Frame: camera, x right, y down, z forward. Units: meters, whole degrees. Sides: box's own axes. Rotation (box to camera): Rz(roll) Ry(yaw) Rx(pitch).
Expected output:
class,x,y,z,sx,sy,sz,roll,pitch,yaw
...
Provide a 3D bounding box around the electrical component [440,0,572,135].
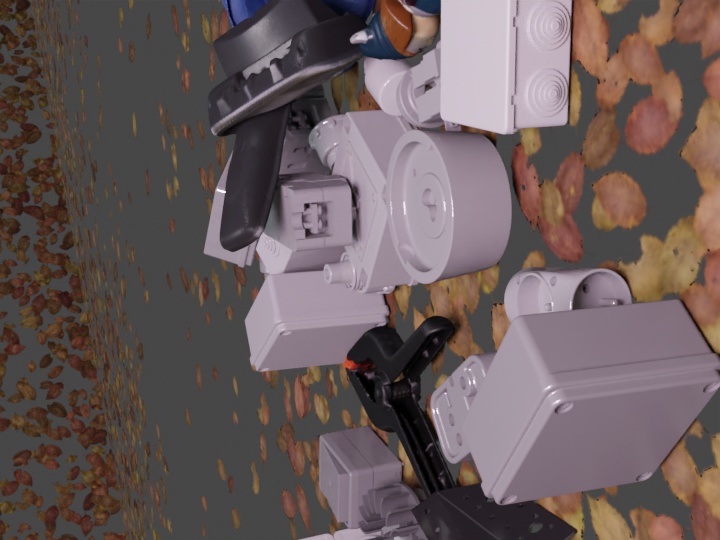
class,x,y,z,sx,sy,sz,roll,pitch,yaw
electrical component,0.093,-0.137,0.688,0.100,0.048,0.099,-149,55,-63

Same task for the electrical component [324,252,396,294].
class,x,y,z,sx,sy,sz,roll,pitch,yaw
electrical component,0.000,0.000,0.940,0.048,0.062,0.048,173,90,-68

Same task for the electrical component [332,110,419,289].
class,x,y,z,sx,sy,sz,roll,pitch,yaw
electrical component,0.020,-0.059,0.881,0.108,0.056,0.108,105,149,-43

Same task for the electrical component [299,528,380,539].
class,x,y,z,sx,sy,sz,roll,pitch,yaw
electrical component,-0.038,0.300,1.007,0.061,0.150,0.089,103,151,-41

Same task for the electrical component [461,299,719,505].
class,x,y,z,sx,sy,sz,roll,pitch,yaw
electrical component,0.125,0.073,0.594,0.108,0.109,0.056,108,150,-46

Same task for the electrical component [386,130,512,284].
class,x,y,z,sx,sy,sz,roll,pitch,yaw
electrical component,0.067,-0.047,0.762,0.108,0.060,0.108,173,90,-68

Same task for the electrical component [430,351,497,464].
class,x,y,z,sx,sy,sz,roll,pitch,yaw
electrical component,0.095,0.092,0.736,0.095,0.059,0.053,123,135,-58

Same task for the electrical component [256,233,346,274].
class,x,y,z,sx,sy,sz,roll,pitch,yaw
electrical component,-0.043,-0.034,0.990,0.048,0.100,0.099,59,150,20

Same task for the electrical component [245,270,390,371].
class,x,y,z,sx,sy,sz,roll,pitch,yaw
electrical component,-0.042,0.046,0.997,0.108,0.109,0.056,124,138,-58

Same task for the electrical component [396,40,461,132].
class,x,y,z,sx,sy,sz,roll,pitch,yaw
electrical component,0.058,-0.131,0.783,0.055,0.048,0.066,-16,81,60

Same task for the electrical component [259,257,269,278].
class,x,y,z,sx,sy,sz,roll,pitch,yaw
electrical component,-0.089,-0.001,1.186,0.043,0.043,0.062,-158,62,-65

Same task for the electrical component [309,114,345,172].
class,x,y,z,sx,sy,sz,roll,pitch,yaw
electrical component,-0.015,-0.106,0.973,0.062,0.048,0.048,65,152,24

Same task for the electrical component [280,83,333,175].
class,x,y,z,sx,sy,sz,roll,pitch,yaw
electrical component,-0.073,-0.165,1.070,0.089,0.062,0.150,119,139,-56

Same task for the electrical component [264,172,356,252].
class,x,y,z,sx,sy,sz,roll,pitch,yaw
electrical component,-0.041,-0.049,0.880,0.089,0.056,0.050,-151,57,-64

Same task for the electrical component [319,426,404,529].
class,x,y,z,sx,sy,sz,roll,pitch,yaw
electrical component,-0.006,0.192,1.015,0.096,0.061,0.061,-141,48,-60

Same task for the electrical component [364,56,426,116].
class,x,y,z,sx,sy,sz,roll,pitch,yaw
electrical component,0.023,-0.156,0.866,0.078,0.040,0.040,-120,31,-46

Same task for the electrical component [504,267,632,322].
class,x,y,z,sx,sy,sz,roll,pitch,yaw
electrical component,0.128,0.038,0.660,0.077,0.044,0.079,-178,82,-68

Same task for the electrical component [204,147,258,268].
class,x,y,z,sx,sy,sz,roll,pitch,yaw
electrical component,-0.124,-0.079,1.172,0.108,0.056,0.108,110,177,-47
